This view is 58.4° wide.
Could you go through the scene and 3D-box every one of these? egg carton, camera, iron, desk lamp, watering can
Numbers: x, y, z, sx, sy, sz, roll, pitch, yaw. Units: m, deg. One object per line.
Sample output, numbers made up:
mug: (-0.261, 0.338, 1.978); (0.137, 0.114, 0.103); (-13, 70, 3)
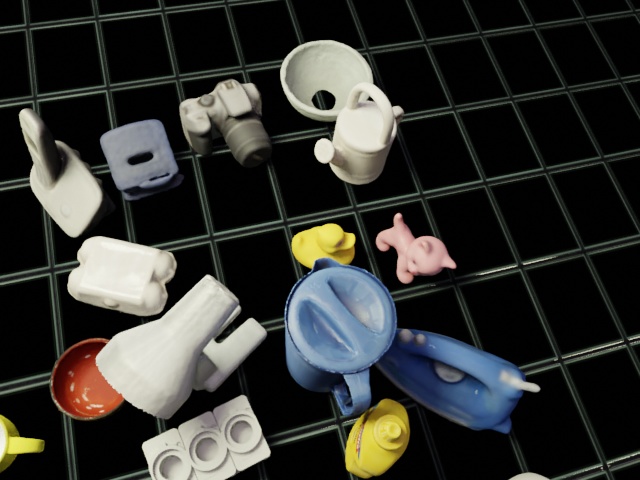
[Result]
egg carton: (-0.298, 0.055, 0.867); (0.150, 0.069, 0.107); (12, 66, -1)
camera: (-0.150, -0.193, 0.975); (0.143, 0.101, 0.136); (-24, 71, -16)
iron: (0.182, 0.179, 0.830); (0.258, 0.141, 0.119); (24, 66, 4)
desk lamp: (-0.175, 0.138, 0.766); (0.118, 0.213, 0.203); (40, 68, 11)
watering can: (0.071, -0.175, 0.942); (0.101, 0.194, 0.173); (30, 67, 7)

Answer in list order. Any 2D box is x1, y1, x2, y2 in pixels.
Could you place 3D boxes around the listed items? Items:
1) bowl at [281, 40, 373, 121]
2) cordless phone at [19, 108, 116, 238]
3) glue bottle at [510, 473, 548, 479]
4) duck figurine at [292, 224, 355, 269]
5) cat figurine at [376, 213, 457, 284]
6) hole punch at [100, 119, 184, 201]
bowl: (0.010, -0.276, 1.045); (0.167, 0.075, 0.167); (3, 66, -5)
cordless phone: (-0.391, -0.100, 0.861); (0.094, 0.185, 0.147); (-41, 76, -20)
glue bottle: (0.306, 0.347, 0.754); (0.037, 0.173, 0.078); (-22, 70, -15)
duck figurine: (0.008, 0.003, 0.917); (0.104, 0.086, 0.077); (6, 66, -4)
cat figurine: (0.154, 0.013, 0.912); (0.067, 0.118, 0.127); (-29, 73, -17)
hole punch: (-0.289, -0.131, 0.938); (0.109, 0.091, 0.101); (-21, 70, -15)
